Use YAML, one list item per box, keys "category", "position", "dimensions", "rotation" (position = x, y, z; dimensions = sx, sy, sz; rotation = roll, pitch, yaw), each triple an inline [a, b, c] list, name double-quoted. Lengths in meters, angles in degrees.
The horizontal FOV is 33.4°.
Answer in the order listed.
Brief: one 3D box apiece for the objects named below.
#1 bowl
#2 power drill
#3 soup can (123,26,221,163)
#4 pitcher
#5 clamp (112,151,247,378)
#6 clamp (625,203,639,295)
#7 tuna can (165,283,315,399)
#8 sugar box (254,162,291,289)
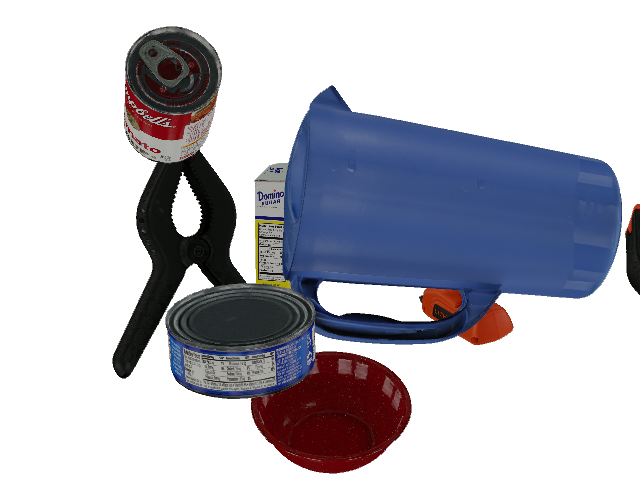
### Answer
- category: "bowl"
  position: [0.011, 0.184, 1.083]
  dimensions: [0.162, 0.055, 0.162]
  rotation: [-1, 33, 0]
- category: "power drill"
  position: [0.151, 0.005, 1.061]
  dimensions: [0.057, 0.188, 0.185]
  rotation: [-16, 26, -24]
- category: "soup can"
  position: [-0.112, -0.106, 0.795]
  dimensions: [0.068, 0.068, 0.102]
  rotation: [0, -16, -11]
- category: "pitcher"
  position: [0.092, -0.012, 0.800]
  dimensions: [0.242, 0.149, 0.145]
  rotation: [7, 32, -7]
- category: "clamp"
  position: [-0.107, 0.014, 0.956]
  dimensions: [0.164, 0.210, 0.036]
  rotation: [1, -1, -33]
- category: "clamp"
  position: [0.267, 0.038, 0.702]
  dimensions: [0.120, 0.039, 0.171]
  rotation: [-2, 45, -19]
- category: "tuna can"
  position: [-0.045, 0.057, 0.614]
  dimensions: [0.086, 0.034, 0.086]
  rotation: [-2, 21, 1]
- category: "sugar box"
  position: [-0.044, 0.008, 1.193]
  dimensions: [0.048, 0.176, 0.093]
  rotation: [1, 16, 11]
